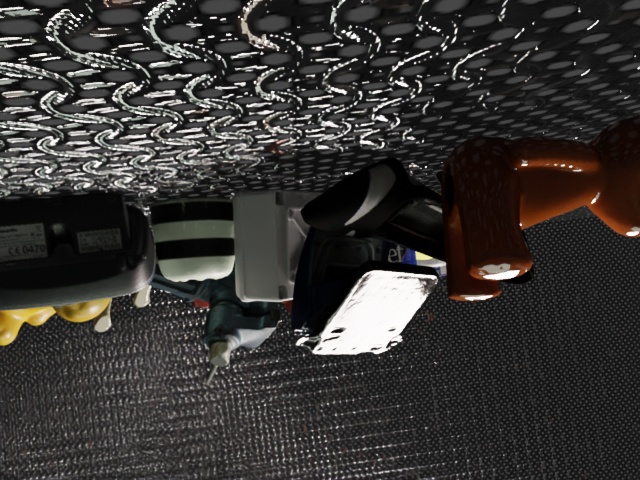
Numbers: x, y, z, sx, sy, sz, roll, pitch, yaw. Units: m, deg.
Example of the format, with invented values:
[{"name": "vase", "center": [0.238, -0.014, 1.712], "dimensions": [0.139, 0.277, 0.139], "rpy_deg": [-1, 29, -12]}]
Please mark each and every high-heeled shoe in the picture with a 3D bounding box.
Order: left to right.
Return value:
[{"name": "high-heeled shoe", "center": [0.099, 0.003, 0.482], "dimensions": [0.249, 0.145, 0.086], "rpy_deg": [-17, 158, -43]}]

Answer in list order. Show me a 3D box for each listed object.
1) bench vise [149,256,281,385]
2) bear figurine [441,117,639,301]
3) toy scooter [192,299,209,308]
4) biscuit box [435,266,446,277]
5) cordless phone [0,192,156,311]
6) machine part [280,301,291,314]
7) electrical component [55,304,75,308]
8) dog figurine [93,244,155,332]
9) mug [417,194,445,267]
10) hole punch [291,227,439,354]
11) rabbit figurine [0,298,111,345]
[{"name": "bench vise", "center": [-0.174, 0.056, 0.728], "dimensions": [0.240, 0.224, 0.129], "rpy_deg": [23, 145, -21]}, {"name": "bear figurine", "center": [0.197, -0.027, 0.413], "dimensions": [0.196, 0.132, 0.120], "rpy_deg": [-1, 162, 0]}, {"name": "toy scooter", "center": [-0.152, 0.077, 0.880], "dimensions": [0.135, 0.075, 0.184], "rpy_deg": [-13, -171, -23]}, {"name": "biscuit box", "center": [0.190, 0.048, 1.029], "dimensions": [0.202, 0.059, 0.063], "rpy_deg": [-6, 174, -44]}, {"name": "cordless phone", "center": [-0.234, 0.009, 0.514], "dimensions": [0.147, 0.088, 0.184], "rpy_deg": [-7, -178, -15]}, {"name": "machine part", "center": [0.034, 0.044, 0.911], "dimensions": [0.202, 0.087, 0.201], "rpy_deg": [-11, -153, 42]}, {"name": "electrical component", "center": [-0.292, 0.027, 0.581], "dimensions": [0.078, 0.102, 0.045], "rpy_deg": [13, 167, 17]}, {"name": "dog figurine", "center": [-0.374, 0.041, 0.920], "dimensions": [0.172, 0.121, 0.191], "rpy_deg": [-32, -143, -19]}, {"name": "mug", "center": [0.152, -0.010, 0.817], "dimensions": [0.110, 0.107, 0.080], "rpy_deg": [-10, 175, 18]}, {"name": "hole punch", "center": [0.033, 0.046, 0.522], "dimensions": [0.142, 0.115, 0.092], "rpy_deg": [7, -148, -43]}, {"name": "rabbit figurine", "center": [-0.326, 0.060, 0.665], "dimensions": [0.173, 0.121, 0.162], "rpy_deg": [6, -162, 24]}]
